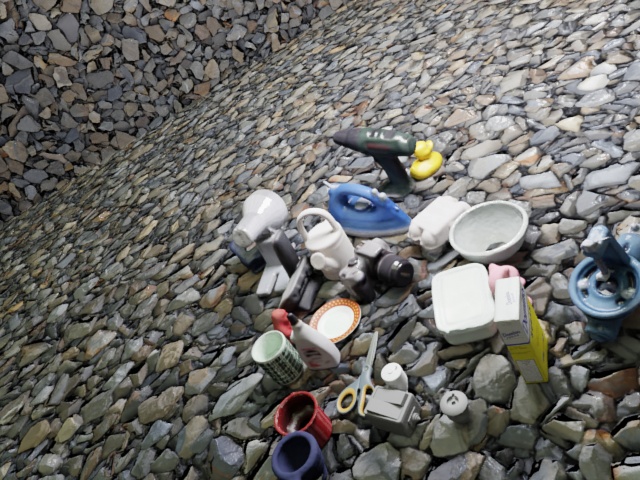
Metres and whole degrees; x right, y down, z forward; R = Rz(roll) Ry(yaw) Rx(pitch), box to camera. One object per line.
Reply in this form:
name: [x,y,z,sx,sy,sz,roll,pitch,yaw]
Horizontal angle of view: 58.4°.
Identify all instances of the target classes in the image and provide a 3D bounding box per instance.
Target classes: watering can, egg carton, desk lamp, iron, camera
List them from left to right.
desk lamp: [-0.141,0.003,1.494,0.117,0.214,0.203,-13,40,26]
watering can: [0.015,0.004,1.387,0.101,0.195,0.172,-29,35,5]
iron: [0.119,-0.092,1.469,0.257,0.142,0.119,9,52,44]
camera: [0.132,0.066,1.302,0.143,0.101,0.136,-46,37,-18]
egg carton: [0.282,-0.037,1.337,0.150,0.070,0.107,-41,36,-11]

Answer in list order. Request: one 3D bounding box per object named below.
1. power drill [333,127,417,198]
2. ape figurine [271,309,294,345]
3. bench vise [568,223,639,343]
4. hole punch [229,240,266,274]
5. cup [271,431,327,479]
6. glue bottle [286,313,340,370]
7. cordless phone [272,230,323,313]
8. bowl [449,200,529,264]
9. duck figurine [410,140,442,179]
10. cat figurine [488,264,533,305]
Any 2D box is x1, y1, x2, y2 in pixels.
power drill: [0.162,-0.211,1.520,0.228,0.209,0.076,1,47,39]
ape figurine: [-0.080,0.195,1.319,0.076,0.092,0.077,-29,35,6]
bench vise: [0.481,0.035,0.961,0.121,0.220,0.207,-5,44,34]
hole punch: [-0.183,0.023,1.609,0.109,0.091,0.100,-42,36,-13]
cup: [-0.026,0.412,1.012,0.091,0.095,0.117,-25,36,12]
glue bottle: [-0.025,0.208,1.190,0.078,0.174,0.037,-17,38,22]
cordless phone: [-0.082,0.078,1.382,0.094,0.185,0.147,-10,41,29]
bowl: [0.367,-0.003,1.226,0.167,0.075,0.167,-21,37,17]
duck figurine: [0.277,-0.224,1.553,0.105,0.086,0.077,-45,36,-16]
cat figurine: [0.352,0.103,1.069,0.067,0.118,0.128,-16,38,23]
